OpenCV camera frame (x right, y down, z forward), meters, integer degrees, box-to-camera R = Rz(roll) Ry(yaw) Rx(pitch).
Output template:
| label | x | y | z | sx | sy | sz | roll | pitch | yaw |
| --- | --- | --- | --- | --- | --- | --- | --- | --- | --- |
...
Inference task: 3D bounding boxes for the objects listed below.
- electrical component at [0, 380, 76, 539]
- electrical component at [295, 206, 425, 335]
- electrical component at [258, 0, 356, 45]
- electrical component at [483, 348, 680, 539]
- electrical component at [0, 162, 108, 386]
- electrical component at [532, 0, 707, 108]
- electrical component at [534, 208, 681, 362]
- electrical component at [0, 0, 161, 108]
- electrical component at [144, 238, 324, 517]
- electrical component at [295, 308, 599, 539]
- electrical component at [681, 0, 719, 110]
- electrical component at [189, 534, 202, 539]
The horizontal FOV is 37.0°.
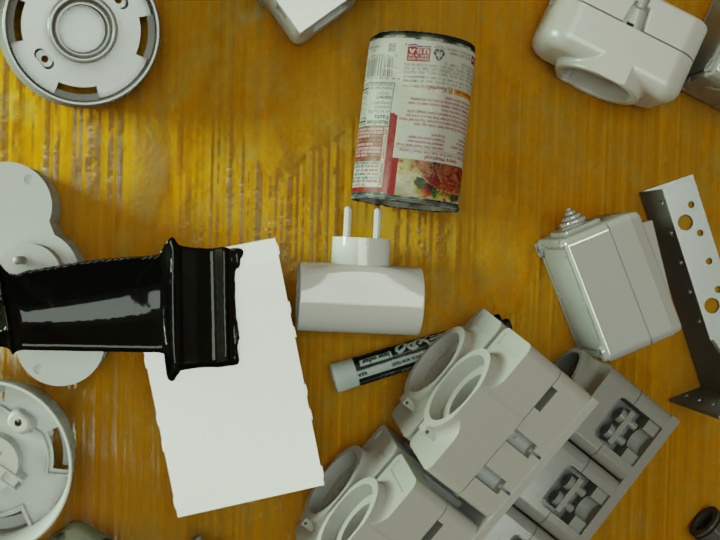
| label | x | y | z | sx | sy | sz | roll | pitch | yaw |
| --- | --- | --- | --- | --- | --- | --- | --- | --- | --- |
| electrical component | -0.218 | 0.114 | 0.641 | 0.099 | 0.064 | 0.099 | 0 | 91 | -7 |
| electrical component | 0.000 | 0.000 | 0.674 | 0.077 | 0.044 | 0.079 | 3 | 91 | -7 |
| electrical component | -0.051 | -0.245 | 0.654 | 0.105 | 0.060 | 0.186 | -36 | 95 | -5 |
| electrical component | 0.113 | 0.127 | 0.668 | 0.062 | 0.089 | 0.150 | 39 | 87 | -6 |
| electrical component | -0.193 | 0.003 | 0.636 | 0.052 | 0.074 | 0.138 | -21 | 94 | -6 |
| electrical component | 0.162 | -0.144 | 0.685 | 0.095 | 0.054 | 0.059 | 25 | 88 | -7 |
| electrical component | 0.158 | 0.002 | 0.684 | 0.061 | 0.062 | 0.096 | -22 | 94 | -6 |
| electrical component | -0.170 | -0.147 | 0.653 | 0.099 | 0.064 | 0.099 | -3 | 103 | -15 |
| electrical component | -0.081 | 0.062 | 0.657 | 0.089 | 0.062 | 0.150 | -11 | 93 | -6 |
| electrical component | 0.041 | 0.116 | 0.639 | 0.060 | 0.105 | 0.186 | 39 | 92 | -14 |
| electrical component | 0.257 | -0.151 | 0.693 | 0.061 | 0.062 | 0.096 | 25 | 88 | -7 |
| electrical component | -0.082 | 0.199 | 0.671 | 0.040 | 0.040 | 0.078 | -35 | 95 | -5 |
